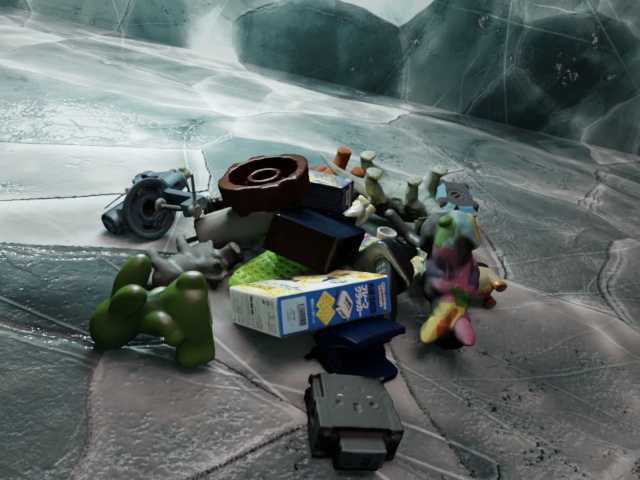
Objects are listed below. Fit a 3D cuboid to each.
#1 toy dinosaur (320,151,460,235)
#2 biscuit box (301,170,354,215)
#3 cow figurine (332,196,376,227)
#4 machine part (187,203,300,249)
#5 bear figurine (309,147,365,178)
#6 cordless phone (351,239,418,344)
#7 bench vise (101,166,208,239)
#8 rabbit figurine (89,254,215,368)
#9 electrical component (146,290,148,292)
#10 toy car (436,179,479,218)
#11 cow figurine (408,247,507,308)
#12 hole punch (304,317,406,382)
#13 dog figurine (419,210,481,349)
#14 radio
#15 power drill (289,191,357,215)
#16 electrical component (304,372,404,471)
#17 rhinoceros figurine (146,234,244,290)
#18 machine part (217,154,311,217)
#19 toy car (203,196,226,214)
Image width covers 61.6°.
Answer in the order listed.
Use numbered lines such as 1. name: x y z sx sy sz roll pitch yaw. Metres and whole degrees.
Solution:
1. toy dinosaur: 0.184 -0.100 1.315 0.405 0.191 0.131 21 43 30
2. biscuit box: -0.031 -0.109 1.116 0.203 0.062 0.059 16 31 25
3. cow figurine: 0.043 -0.088 1.307 0.168 0.098 0.068 35 -1 28
4. machine part: -0.154 -0.032 1.049 0.243 0.079 0.079 -19 32 -3
5. bear figurine: -0.002 -0.166 1.399 0.196 0.132 0.120 0 48 -38
6. cordless phone: 0.109 0.102 0.967 0.089 0.146 0.184 14 66 -17
7. bench vise: -0.303 -0.077 1.070 0.241 0.128 0.223 8 27 37
8. rabbit figurine: -0.242 0.109 0.757 0.170 0.158 0.121 -9 41 -9
9. electrical component: -0.294 0.103 0.856 0.094 0.021 0.063 15 27 4
10. toy car: 0.346 -0.086 1.420 0.109 0.102 0.162 7 38 -7
11. cow figurine: 0.262 0.076 1.092 0.195 0.085 0.127 1 35 -18
12. hole punch: 0.059 0.159 0.837 0.142 0.092 0.116 -13 33 -36
13. dog figurine: 0.223 0.079 0.927 0.109 0.191 0.219 1 43 14
14. radio: -0.002 -0.003 1.016 0.131 0.073 0.229 23 12 14
15. power drill: -0.060 -0.094 1.240 0.232 0.085 0.208 -22 37 -37
16. electrical component: 0.043 0.238 0.707 0.115 0.058 0.134 4 27 -13
17. rhinoceros figurine: -0.219 0.043 0.951 0.112 0.073 0.190 27 30 29
18. machine part: -0.102 -0.108 1.015 0.179 0.055 0.179 -8 30 5
19. toy car: -0.202 -0.075 1.144 0.089 0.053 0.202 -8 6 -15
